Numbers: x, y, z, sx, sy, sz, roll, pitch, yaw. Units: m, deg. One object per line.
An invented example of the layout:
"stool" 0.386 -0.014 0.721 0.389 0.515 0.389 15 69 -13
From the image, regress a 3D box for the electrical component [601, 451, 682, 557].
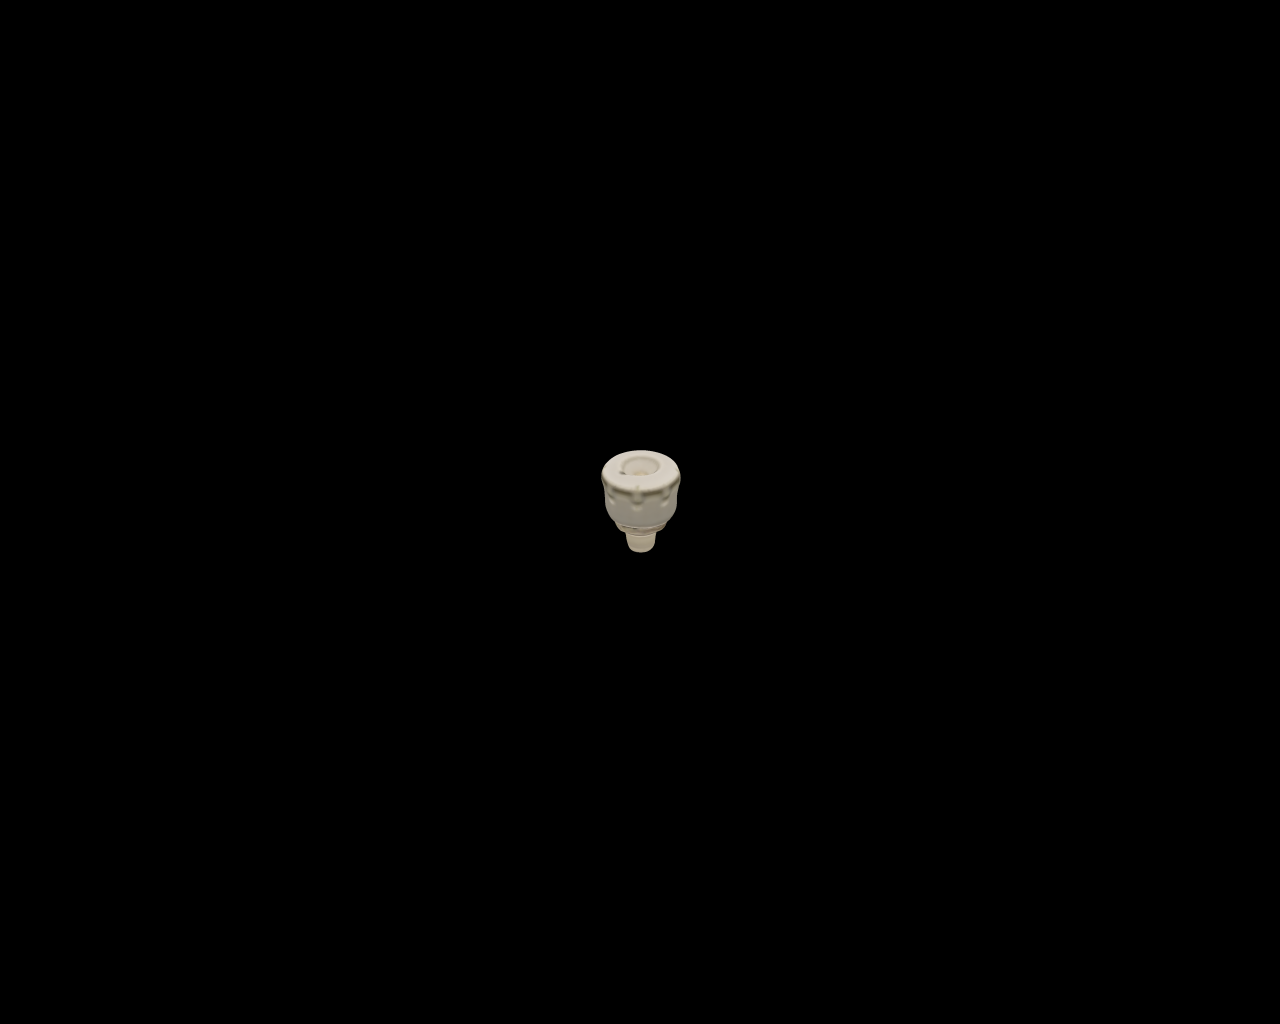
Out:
"electrical component" 0.001 -0.003 0.650 0.048 0.062 0.048 0 33 0
